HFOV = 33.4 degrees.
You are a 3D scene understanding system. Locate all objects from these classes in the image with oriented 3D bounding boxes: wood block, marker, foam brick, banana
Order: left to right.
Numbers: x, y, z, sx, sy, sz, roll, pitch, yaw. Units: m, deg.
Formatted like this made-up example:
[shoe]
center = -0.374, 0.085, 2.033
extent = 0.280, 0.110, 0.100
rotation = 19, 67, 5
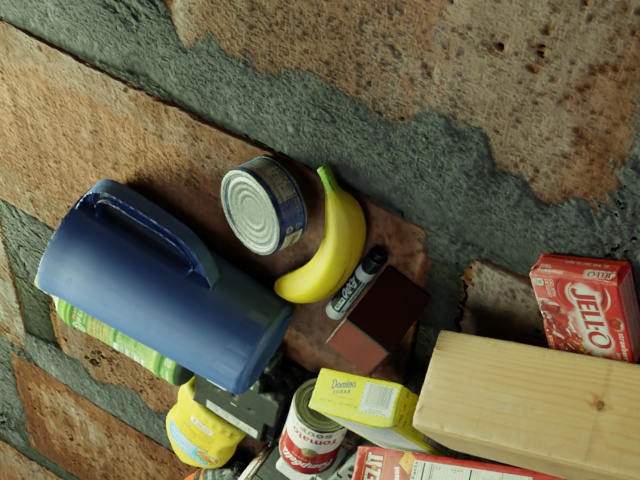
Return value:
[banana]
center = 0.004, 0.013, 0.983
extent = 0.070, 0.037, 0.198
rotation = 58, 148, 25
[marker]
center = 0.034, 0.040, 0.994
extent = 0.020, 0.020, 0.121
rotation = 38, 144, 3
[foam brick]
center = 0.053, 0.072, 0.962
extent = 0.051, 0.078, 0.053
rotation = 38, 143, 4
[wood block]
center = 0.194, 0.144, 0.879
extent = 0.206, 0.091, 0.090
rotation = 8, 161, 37

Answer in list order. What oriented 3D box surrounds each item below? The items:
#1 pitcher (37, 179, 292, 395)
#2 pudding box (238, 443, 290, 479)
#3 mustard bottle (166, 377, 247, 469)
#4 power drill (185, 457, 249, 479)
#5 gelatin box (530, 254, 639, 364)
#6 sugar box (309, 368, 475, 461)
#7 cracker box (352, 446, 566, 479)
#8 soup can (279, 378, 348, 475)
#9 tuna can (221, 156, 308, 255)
[pitcher]
center = -0.152, 0.047, 1.080
extent = 0.243, 0.145, 0.149
rotation = 30, -176, 7
[pudding box]
center = -0.048, 0.319, 1.304
extent = 0.113, 0.089, 0.039
rotation = 48, 141, -11
[mustard bottle]
center = -0.144, 0.236, 1.327
extent = 0.096, 0.058, 0.192
rotation = 38, 144, 5
[power drill]
center = -0.091, 0.368, 1.424
extent = 0.187, 0.057, 0.185
rotation = 46, 148, -4
[gelatin box]
center = 0.212, 0.054, 0.842
extent = 0.073, 0.030, 0.089
rotation = 7, 133, 36
[sugar box]
center = 0.075, 0.175, 1.021
extent = 0.093, 0.048, 0.176
rotation = 8, 163, 36
[cracker box]
center = 0.156, 0.261, 1.015
extent = 0.214, 0.072, 0.164
rotation = 0, 155, 34
[soup can]
center = -0.004, 0.203, 1.160
extent = 0.068, 0.068, 0.102
rotation = 31, 143, 12
[tuna can]
center = -0.051, -0.030, 0.962
extent = 0.086, 0.033, 0.086
rotation = 32, 136, 37
